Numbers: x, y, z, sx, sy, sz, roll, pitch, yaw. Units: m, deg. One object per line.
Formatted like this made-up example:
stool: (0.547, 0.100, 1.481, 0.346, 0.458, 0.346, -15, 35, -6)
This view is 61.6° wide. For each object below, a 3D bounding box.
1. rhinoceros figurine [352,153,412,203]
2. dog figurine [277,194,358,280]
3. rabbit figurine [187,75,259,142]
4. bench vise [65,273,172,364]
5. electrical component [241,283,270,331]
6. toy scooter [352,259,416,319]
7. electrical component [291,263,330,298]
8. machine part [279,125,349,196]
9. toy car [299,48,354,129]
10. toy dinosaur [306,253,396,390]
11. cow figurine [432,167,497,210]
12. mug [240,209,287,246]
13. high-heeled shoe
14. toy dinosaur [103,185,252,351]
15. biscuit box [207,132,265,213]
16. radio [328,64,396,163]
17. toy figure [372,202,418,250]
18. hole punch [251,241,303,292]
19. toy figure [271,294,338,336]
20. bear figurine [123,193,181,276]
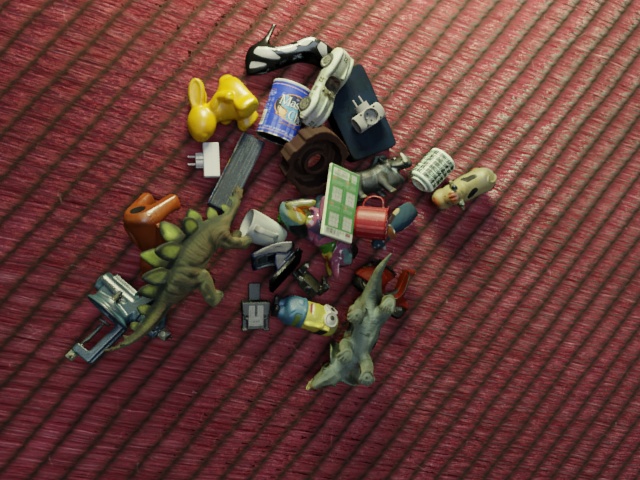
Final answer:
rhinoceros figurine: (0.156, -0.168, 1.422, 0.190, 0.073, 0.112, -20, 85, -10)
dog figurine: (-0.003, -0.004, 1.370, 0.192, 0.108, 0.219, -11, 97, -15)
rabbit figurine: (-0.252, -0.315, 1.293, 0.173, 0.122, 0.162, -42, 96, -8)
bench vise: (-0.472, 0.199, 1.249, 0.223, 0.129, 0.240, 44, 65, -3)
electrical component: (-0.164, 0.171, 1.368, 0.075, 0.048, 0.119, 4, 93, -14)
toy scooter: (0.182, 0.111, 1.433, 0.184, 0.075, 0.135, 38, 83, -15)
electrical component: (-0.023, 0.103, 1.390, 0.045, 0.078, 0.102, -42, 95, 16)
machine part: (-0.016, -0.199, 1.336, 0.179, 0.056, 0.179, -18, 134, -20)
toy car: (0.015, -0.365, 1.301, 0.073, 0.056, 0.201, 25, 92, -52)
toy dinosaur: (0.106, 0.220, 1.352, 0.131, 0.192, 0.404, 24, 93, -6)
cow figurine: (0.389, -0.135, 1.446, 0.195, 0.127, 0.085, -25, 94, -14)
mug: (-0.134, -0.022, 1.342, 0.107, 0.110, 0.080, 22, 83, -26)
high-heeled shoe: (-0.060, -0.439, 1.356, 0.249, 0.086, 0.145, 23, 90, -9)
toy dinosaur: (-0.308, 0.065, 1.227, 0.198, 0.105, 0.471, 36, 74, -34)
biscuit box: (-0.211, -0.164, 1.338, 0.063, 0.059, 0.202, 27, 85, -14)
radio: (0.092, -0.322, 1.398, 0.131, 0.073, 0.229, -26, 96, -10)
toy figure: (0.195, -0.035, 1.440, 0.154, 0.058, 0.064, -41, 94, -4)
hole punch: (-0.109, 0.053, 1.339, 0.092, 0.142, 0.116, 42, 69, 14)
toy figure: (-0.038, 0.191, 1.379, 0.180, 0.089, 0.082, 15, 68, -12)
bear figurine: (-0.388, 0.001, 1.286, 0.132, 0.120, 0.195, -55, 138, -47)
